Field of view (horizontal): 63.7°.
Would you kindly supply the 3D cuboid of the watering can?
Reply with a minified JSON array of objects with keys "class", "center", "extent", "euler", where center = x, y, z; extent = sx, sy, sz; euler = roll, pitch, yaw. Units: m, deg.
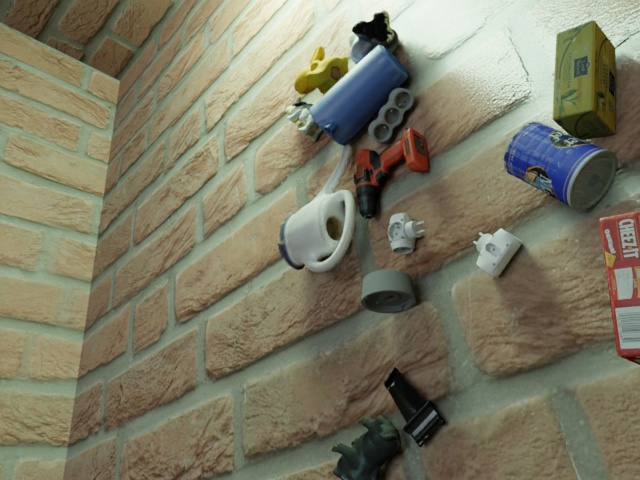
[{"class":"watering can","center":[0.004,-0.064,1.267],"extent":[0.222,0.103,0.356],"euler":[-26,44,37]}]

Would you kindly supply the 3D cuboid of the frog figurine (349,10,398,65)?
[{"class":"frog figurine","center":[0.130,-0.510,1.352],"extent":[0.139,0.122,0.158],"euler":[-55,2,-13]}]
